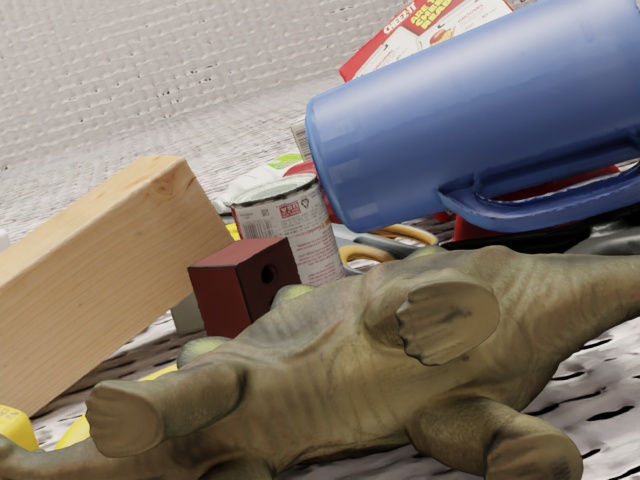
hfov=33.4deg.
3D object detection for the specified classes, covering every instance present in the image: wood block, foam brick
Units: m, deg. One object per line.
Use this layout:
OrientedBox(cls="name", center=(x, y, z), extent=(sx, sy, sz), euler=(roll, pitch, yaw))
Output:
OrientedBox(cls="wood block", center=(-0.174, 0.031, 0.775), extent=(0.205, 0.091, 0.090), euler=(-39, 21, -21))
OrientedBox(cls="foam brick", center=(-0.045, 0.043, 0.719), extent=(0.051, 0.078, 0.052), euler=(-2, 20, 43))

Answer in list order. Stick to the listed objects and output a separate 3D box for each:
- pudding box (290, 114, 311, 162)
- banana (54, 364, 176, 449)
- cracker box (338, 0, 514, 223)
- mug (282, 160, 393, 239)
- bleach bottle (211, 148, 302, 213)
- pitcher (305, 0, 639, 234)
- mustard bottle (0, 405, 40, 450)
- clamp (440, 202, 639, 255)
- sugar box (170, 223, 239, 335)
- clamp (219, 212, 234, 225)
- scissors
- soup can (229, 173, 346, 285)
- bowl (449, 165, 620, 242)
OrientedBox(cls="pudding box", center=(0.014, -0.077, 1.078), extent=(0.039, 0.113, 0.090), euler=(-16, 12, 15))
OrientedBox(cls="banana", center=(-0.086, 0.102, 0.619), extent=(0.070, 0.037, 0.197), euler=(18, 33, 40))
OrientedBox(cls="cracker box", center=(0.122, -0.138, 0.956), extent=(0.164, 0.072, 0.214), euler=(-41, 37, 15))
OrientedBox(cls="mug", center=(0.009, -0.038, 0.950), extent=(0.082, 0.093, 0.117), euler=(-12, -13, 36))
OrientedBox(cls="bleach bottle", center=(-0.018, -0.078, 1.238), extent=(0.250, 0.068, 0.103), euler=(-25, 15, -28))
OrientedBox(cls="pitcher", center=(0.119, -0.081, 0.755), extent=(0.243, 0.145, 0.149), euler=(-19, 10, 12))
OrientedBox(cls="mustard bottle", center=(-0.227, 0.147, 0.533), extent=(0.096, 0.058, 0.191), euler=(-11, 13, 21))
OrientedBox(cls="clamp", center=(0.181, 0.003, 0.708), extent=(0.210, 0.036, 0.165), euler=(-18, 14, -10))
OrientedBox(cls="sugar box", center=(-0.074, 0.024, 0.905), extent=(0.093, 0.048, 0.176), euler=(-15, 12, 2))
OrientedBox(cls="clamp", center=(-0.128, -0.010, 1.083), extent=(0.171, 0.039, 0.120), euler=(-4, -1, -25))
OrientedBox(cls="scissors", center=(-0.006, 0.001, 0.865), extent=(0.202, 0.016, 0.096), euler=(8, 30, 19))
OrientedBox(cls="soup can", center=(-0.020, 0.010, 0.771), extent=(0.068, 0.102, 0.068), euler=(-15, 13, 3))
OrientedBox(cls="bowl", center=(0.173, -0.034, 0.839), extent=(0.162, 0.055, 0.162), euler=(-14, 13, 3))
